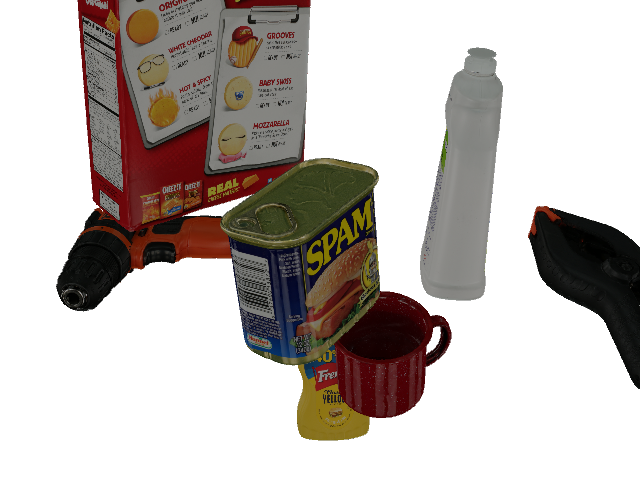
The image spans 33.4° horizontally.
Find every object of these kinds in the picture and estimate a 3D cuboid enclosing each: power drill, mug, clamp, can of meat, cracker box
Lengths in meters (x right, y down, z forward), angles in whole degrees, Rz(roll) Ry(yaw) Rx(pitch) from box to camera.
[{"bbox_3d":[-0.118,0.012,0.923,0.187,0.057,0.184,7,29,5],"label":"power drill"},{"bbox_3d":[0.066,0.103,0.976,0.117,0.081,0.093,-18,42,-18],"label":"mug"},{"bbox_3d":[0.217,0.032,0.734,0.120,0.039,0.172,-7,43,-30],"label":"clamp"},{"bbox_3d":[-0.007,0.012,0.623,0.058,0.084,0.101,14,34,31],"label":"can of meat"},{"bbox_3d":[-0.091,-0.132,0.786,0.163,0.214,0.072,-19,35,-34],"label":"cracker box"}]

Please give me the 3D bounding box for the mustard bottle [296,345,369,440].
[{"bbox_3d":[0.017,0.167,1.406,0.096,0.192,0.058,-1,16,-5],"label":"mustard bottle"}]

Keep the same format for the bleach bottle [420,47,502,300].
[{"bbox_3d":[0.148,-0.070,1.089,0.068,0.251,0.102,4,30,-1],"label":"bleach bottle"}]
